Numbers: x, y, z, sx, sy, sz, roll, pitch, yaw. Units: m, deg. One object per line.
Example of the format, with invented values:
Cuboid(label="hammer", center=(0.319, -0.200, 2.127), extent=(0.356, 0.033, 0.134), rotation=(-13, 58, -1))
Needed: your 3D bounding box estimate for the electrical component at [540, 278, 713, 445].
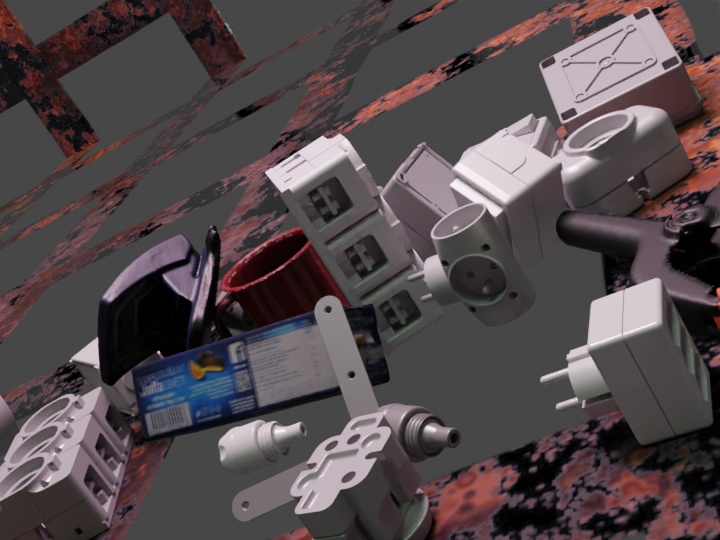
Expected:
Cuboid(label="electrical component", center=(0.132, 0.053, 0.556), extent=(0.077, 0.065, 0.047), rotation=(-23, 21, 25))

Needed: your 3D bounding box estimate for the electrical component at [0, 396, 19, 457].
Cuboid(label="electrical component", center=(-0.390, 0.153, 1.072), extent=(0.099, 0.099, 0.064), rotation=(-9, 23, 48))

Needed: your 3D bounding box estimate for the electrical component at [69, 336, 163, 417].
Cuboid(label="electrical component", center=(-0.223, 0.091, 1.012), extent=(0.061, 0.061, 0.096), rotation=(-41, 21, -26))

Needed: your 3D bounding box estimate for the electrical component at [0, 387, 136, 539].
Cuboid(label="electrical component", center=(-0.245, 0.164, 0.869), extent=(0.089, 0.061, 0.150), rotation=(-29, 19, 7))

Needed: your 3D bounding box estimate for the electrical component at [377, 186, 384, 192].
Cuboid(label="electrical component", center=(0.033, -0.046, 0.967), extent=(0.048, 0.066, 0.055), rotation=(-24, 1, 23))

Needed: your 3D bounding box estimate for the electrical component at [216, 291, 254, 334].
Cuboid(label="electrical component", center=(-0.087, 0.027, 0.988), extent=(0.079, 0.044, 0.077), rotation=(-41, 20, -15))

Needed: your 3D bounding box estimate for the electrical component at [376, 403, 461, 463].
Cuboid(label="electrical component", center=(0.035, 0.098, 0.644), extent=(0.061, 0.035, 0.035), rotation=(-4, 33, 49))

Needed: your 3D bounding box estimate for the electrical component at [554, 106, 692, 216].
Cuboid(label="electrical component", center=(0.190, -0.079, 0.804), extent=(0.095, 0.059, 0.054), rotation=(-34, 19, -5))

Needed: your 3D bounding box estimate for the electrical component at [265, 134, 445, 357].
Cuboid(label="electrical component", center=(-0.001, -0.022, 0.817), extent=(0.062, 0.150, 0.089), rotation=(-33, 19, -3))

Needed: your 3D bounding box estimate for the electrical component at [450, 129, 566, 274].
Cuboid(label="electrical component", center=(0.111, -0.043, 0.795), extent=(0.061, 0.096, 0.062), rotation=(-37, 50, -16))

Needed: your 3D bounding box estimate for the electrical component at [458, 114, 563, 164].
Cuboid(label="electrical component", center=(0.134, -0.088, 0.908), extent=(0.096, 0.061, 0.061), rotation=(-21, 22, 29))

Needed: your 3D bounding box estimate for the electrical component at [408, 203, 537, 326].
Cuboid(label="electrical component", center=(0.072, 0.002, 0.757), extent=(0.079, 0.077, 0.044), rotation=(-21, 22, 29))

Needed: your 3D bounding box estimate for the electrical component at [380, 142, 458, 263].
Cuboid(label="electrical component", center=(0.063, -0.045, 0.885), extent=(0.061, 0.096, 0.061), rotation=(-52, 0, 44))

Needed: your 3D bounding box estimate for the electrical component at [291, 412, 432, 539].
Cuboid(label="electrical component", center=(0.004, 0.126, 0.589), extent=(0.058, 0.057, 0.078), rotation=(-17, 24, 36))

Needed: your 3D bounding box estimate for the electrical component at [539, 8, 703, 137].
Cuboid(label="electrical component", center=(0.220, -0.156, 0.916), extent=(0.109, 0.056, 0.108), rotation=(-26, 36, 16))

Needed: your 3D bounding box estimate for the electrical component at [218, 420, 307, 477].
Cuboid(label="electrical component", center=(-0.065, 0.120, 0.744), extent=(0.061, 0.035, 0.035), rotation=(-22, 21, 20))
